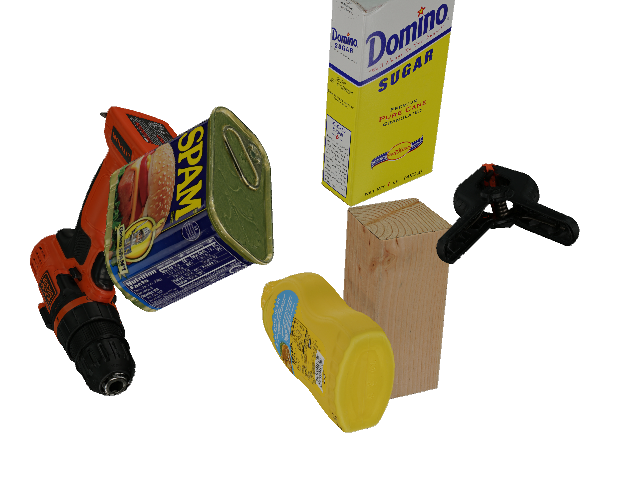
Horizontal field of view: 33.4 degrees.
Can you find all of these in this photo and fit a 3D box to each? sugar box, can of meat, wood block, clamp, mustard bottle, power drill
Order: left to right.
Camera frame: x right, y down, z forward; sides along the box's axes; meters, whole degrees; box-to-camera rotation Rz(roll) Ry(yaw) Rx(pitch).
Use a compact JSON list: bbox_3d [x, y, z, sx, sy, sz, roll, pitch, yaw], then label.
[{"bbox_3d":[-0.162,0.004,0.840,0.057,0.188,0.185,14,25,-40],"label":"power drill"},{"bbox_3d":[-0.078,-0.017,0.629,0.084,0.102,0.057,-26,-46,23],"label":"can of meat"},{"bbox_3d":[-0.005,0.083,0.947,0.058,0.096,0.192,-10,27,-25],"label":"mustard bottle"},{"bbox_3d":[0.052,-0.120,0.832,0.093,0.176,0.048,-25,49,-30],"label":"sugar box"},{"bbox_3d":[0.082,0.068,1.210,0.090,0.206,0.090,-9,28,-21],"label":"wood block"},{"bbox_3d":[0.172,-0.029,0.968,0.120,0.039,0.171,0,28,12],"label":"clamp"}]
